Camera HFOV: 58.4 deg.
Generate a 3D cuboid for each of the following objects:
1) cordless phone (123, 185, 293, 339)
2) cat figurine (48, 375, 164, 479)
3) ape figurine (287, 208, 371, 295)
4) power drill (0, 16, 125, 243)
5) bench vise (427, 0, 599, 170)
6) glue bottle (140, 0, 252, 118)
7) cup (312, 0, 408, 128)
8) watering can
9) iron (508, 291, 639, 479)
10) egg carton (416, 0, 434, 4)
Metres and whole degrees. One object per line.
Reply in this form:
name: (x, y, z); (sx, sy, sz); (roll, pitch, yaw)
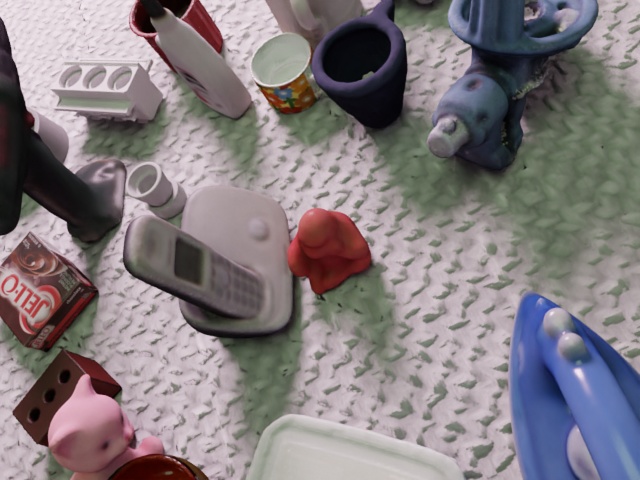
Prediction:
cordless phone: (-0.096, 0.001, 0.499); (0.094, 0.185, 0.147); (-14, 62, 15)
cat figurine: (-0.201, 0.188, 0.492); (0.067, 0.118, 0.128); (17, 74, 27)
ape figurine: (0.005, 0.002, 0.515); (0.077, 0.092, 0.076); (9, 70, 24)
power drill: (-0.303, -0.095, 0.609); (0.075, 0.209, 0.229); (-14, 62, 15)
bench vise: (0.156, -0.169, 0.461); (0.121, 0.220, 0.207); (7, 69, 24)
glue bottle: (-0.141, -0.201, 0.617); (0.078, 0.173, 0.037); (28, 79, 29)
cup: (0.053, -0.168, 0.573); (0.091, 0.095, 0.118); (17, 74, 27)
watering can: (-0.032, -0.309, 0.613); (0.101, 0.194, 0.172); (-35, 59, 3)
iron: (0.179, 0.128, 0.361); (0.118, 0.142, 0.258); (-22, 61, 10)
egg carton: (0.112, -0.339, 0.645); (0.107, 0.070, 0.150); (16, 73, 26)
